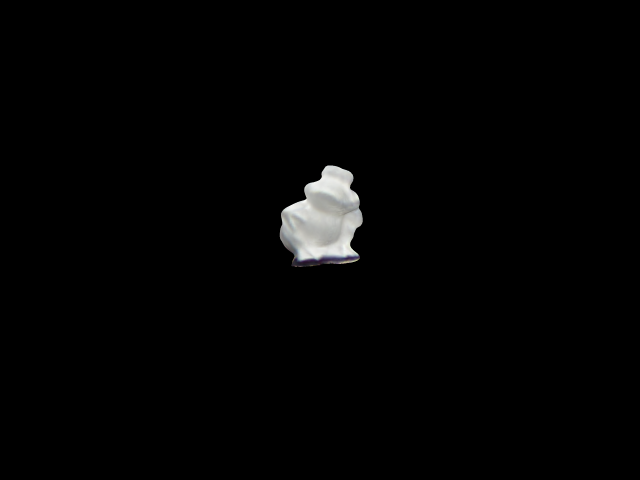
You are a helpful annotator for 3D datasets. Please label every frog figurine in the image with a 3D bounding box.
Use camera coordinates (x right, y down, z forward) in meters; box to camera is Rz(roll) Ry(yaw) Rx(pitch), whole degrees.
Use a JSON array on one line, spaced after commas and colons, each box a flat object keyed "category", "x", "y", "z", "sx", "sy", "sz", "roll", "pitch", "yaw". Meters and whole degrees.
[{"category": "frog figurine", "x": 0.003, "y": -0.043, "z": 0.850, "sx": 0.137, "sy": 0.159, "sz": 0.123, "roll": 0, "pitch": 6, "yaw": 0}]
